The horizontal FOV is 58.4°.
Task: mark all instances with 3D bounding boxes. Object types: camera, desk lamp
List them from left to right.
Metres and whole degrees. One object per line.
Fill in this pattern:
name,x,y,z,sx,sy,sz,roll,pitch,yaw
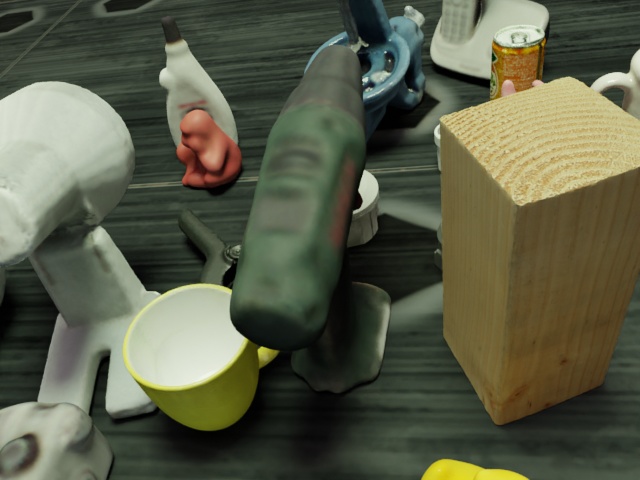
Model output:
camera,-0.226,0.177,0.362,0.136,0.101,0.143,-5,43,8
desk lamp,-0.200,0.005,0.457,0.118,0.214,0.203,-13,42,-1

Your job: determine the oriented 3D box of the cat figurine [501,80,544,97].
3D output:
cat figurine,0.209,-0.109,0.556,0.067,0.118,0.127,-17,43,-5

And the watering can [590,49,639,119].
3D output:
watering can,0.335,-0.144,0.507,0.173,0.194,0.100,-17,42,-5

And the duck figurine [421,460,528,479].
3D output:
duck figurine,0.099,0.157,0.319,0.078,0.086,0.104,-35,47,-23

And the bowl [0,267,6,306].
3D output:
bowl,-0.364,0.066,0.533,0.167,0.075,0.167,-7,43,6

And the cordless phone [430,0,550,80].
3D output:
cordless phone,0.209,-0.297,0.707,0.147,0.185,0.094,27,55,35

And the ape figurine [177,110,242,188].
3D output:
ape figurine,-0.131,-0.105,0.650,0.076,0.092,0.077,-22,43,-11

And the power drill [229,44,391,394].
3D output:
power drill,0.004,0.001,0.417,0.075,0.209,0.229,1,44,15

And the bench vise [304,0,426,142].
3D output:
bench vise,0.047,-0.230,0.647,0.121,0.220,0.207,5,45,18

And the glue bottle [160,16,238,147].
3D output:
glue bottle,-0.152,-0.176,0.670,0.078,0.173,0.037,-15,42,-3
